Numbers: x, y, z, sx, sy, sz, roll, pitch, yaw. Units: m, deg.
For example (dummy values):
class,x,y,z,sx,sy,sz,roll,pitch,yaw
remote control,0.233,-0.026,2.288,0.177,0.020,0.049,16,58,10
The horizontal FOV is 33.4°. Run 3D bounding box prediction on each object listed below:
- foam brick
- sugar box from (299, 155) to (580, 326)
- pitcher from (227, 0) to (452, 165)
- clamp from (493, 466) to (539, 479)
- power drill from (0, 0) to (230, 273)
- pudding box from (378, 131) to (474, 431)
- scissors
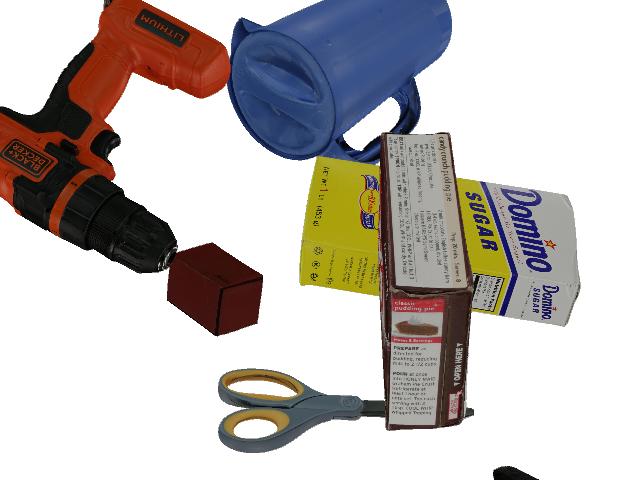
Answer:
class,x,y,z,sx,sy,sz,roll,pitch,yaw
foam brick,-0.099,0.044,0.993,0.052,0.051,0.078,-16,35,-41
sugar box,0.077,-0.002,0.701,0.176,0.048,0.093,7,42,2
pitcher,0.036,-0.180,1.080,0.145,0.149,0.242,17,38,35
clamp,0.218,0.245,0.828,0.210,0.036,0.164,0,33,26
power drill,-0.144,-0.081,0.765,0.184,0.187,0.057,30,-30,9
pudding box,0.046,0.017,0.495,0.039,0.090,0.113,-3,41,1
scissors,0.010,0.139,0.820,0.202,0.016,0.096,10,34,16
